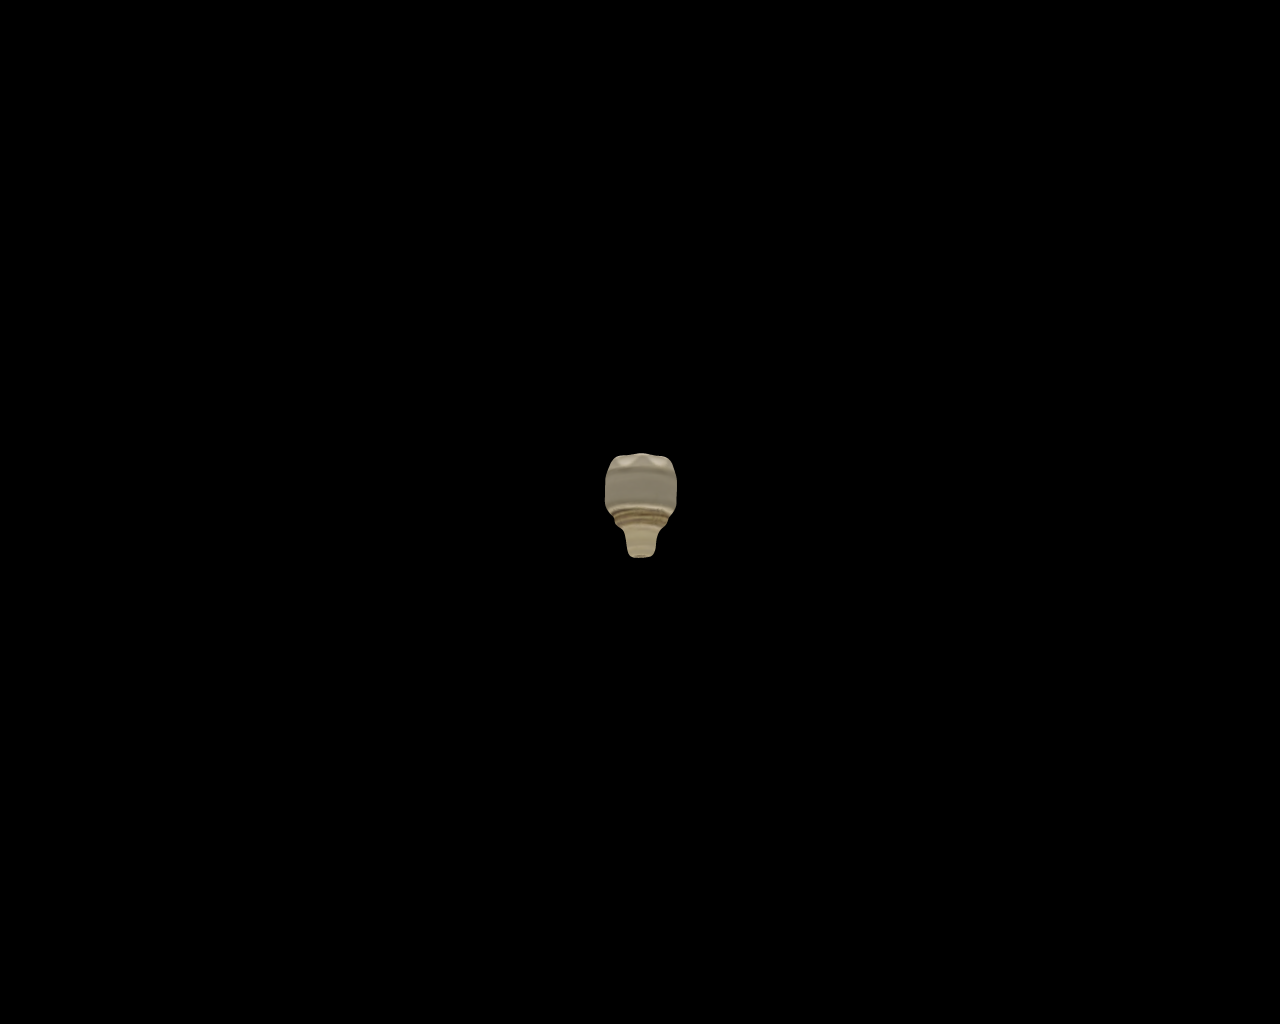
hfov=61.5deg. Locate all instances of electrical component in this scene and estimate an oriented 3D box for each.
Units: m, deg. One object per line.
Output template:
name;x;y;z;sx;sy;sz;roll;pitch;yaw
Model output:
electrical component;0.001;-0.003;0.650;0.043;0.062;0.043;0;-11;0
